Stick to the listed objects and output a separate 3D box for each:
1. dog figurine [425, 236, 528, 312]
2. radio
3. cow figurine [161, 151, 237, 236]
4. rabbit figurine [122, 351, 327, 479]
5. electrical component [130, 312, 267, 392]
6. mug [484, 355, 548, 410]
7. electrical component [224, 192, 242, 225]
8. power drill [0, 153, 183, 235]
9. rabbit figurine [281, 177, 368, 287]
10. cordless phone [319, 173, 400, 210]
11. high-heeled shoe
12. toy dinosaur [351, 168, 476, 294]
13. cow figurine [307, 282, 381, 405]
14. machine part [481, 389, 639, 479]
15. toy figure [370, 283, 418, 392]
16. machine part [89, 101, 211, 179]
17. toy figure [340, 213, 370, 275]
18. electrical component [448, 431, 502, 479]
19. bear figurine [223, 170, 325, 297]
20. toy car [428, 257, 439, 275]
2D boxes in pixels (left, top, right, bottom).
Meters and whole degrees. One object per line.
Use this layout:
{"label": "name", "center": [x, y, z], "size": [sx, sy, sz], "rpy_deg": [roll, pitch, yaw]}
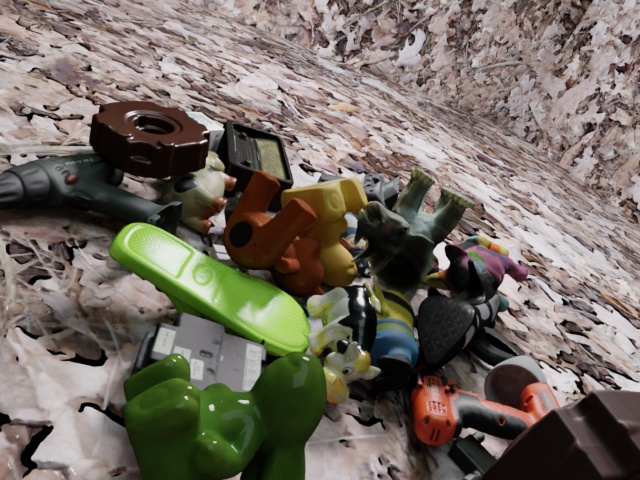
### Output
{"label": "dog figurine", "center": [0.274, 0.050, 1.006], "size": [0.219, 0.108, 0.192], "rpy_deg": [16, 25, -36]}
{"label": "radio", "center": [-0.136, -0.153, 1.070], "size": [0.131, 0.073, 0.230], "rpy_deg": [16, 28, -21]}
{"label": "cow figurine", "center": [-0.210, -0.098, 0.899], "size": [0.127, 0.085, 0.195], "rpy_deg": [28, 26, -11]}
{"label": "rabbit figurine", "center": [-0.065, 0.164, 0.459], "size": [0.170, 0.159, 0.121], "rpy_deg": [-18, 0, -18]}
{"label": "electrical component", "center": [-0.127, 0.140, 0.569], "size": [0.134, 0.058, 0.115], "rpy_deg": [20, 25, -12]}
{"label": "mug", "center": [0.306, 0.220, 0.798], "size": [0.109, 0.081, 0.107], "rpy_deg": [52, 26, 15]}
{"label": "electrical component", "center": [-0.125, -0.027, 0.865], "size": [0.045, 0.078, 0.102], "rpy_deg": [0, 23, 0]}
{"label": "power drill", "center": [-0.308, -0.046, 0.728], "size": [0.207, 0.086, 0.232], "rpy_deg": [21, 23, 6]}
{"label": "rabbit figurine", "center": [-0.002, -0.003, 0.857], "size": [0.162, 0.173, 0.122], "rpy_deg": [-12, 12, 25]}
{"label": "cordless phone", "center": [0.082, -0.108, 1.203], "size": [0.184, 0.088, 0.147], "rpy_deg": [15, 27, 2]}
{"label": "high-heeled shoe", "center": [0.211, 0.138, 0.799], "size": [0.086, 0.145, 0.249], "rpy_deg": [2, 36, 35]}
{"label": "toy dinosaur", "center": [0.159, -0.017, 0.923], "size": [0.131, 0.192, 0.405], "rpy_deg": [36, 10, 10]}
{"label": "cow figurine", "center": [0.038, 0.125, 0.674], "size": [0.068, 0.098, 0.167], "rpy_deg": [55, 17, -32]}
{"label": "machine part", "center": [0.294, 0.252, 0.583], "size": [0.201, 0.201, 0.087], "rpy_deg": [11, 35, -28]}
{"label": "toy figure", "center": [0.097, 0.137, 0.754], "size": [0.089, 0.082, 0.180], "rpy_deg": [32, 20, -16]}
{"label": "machine part", "center": [-0.258, -0.159, 0.825], "size": [0.179, 0.056, 0.179], "rpy_deg": [14, 30, -8]}
{"label": "toy figure", "center": [0.055, 0.003, 0.986], "size": [0.064, 0.057, 0.155], "rpy_deg": [-19, 39, -2]}
{"label": "electrical component", "center": [0.191, 0.270, 0.661], "size": [0.094, 0.021, 0.063], "rpy_deg": [-6, 41, -47]}
{"label": "bear figurine", "center": [-0.040, 0.009, 0.755], "size": [0.120, 0.132, 0.195], "rpy_deg": [41, 7, 38]}
{"label": "toy car", "center": [0.149, 0.008, 1.062], "size": [0.202, 0.053, 0.089], "rpy_deg": [41, 25, 18]}
